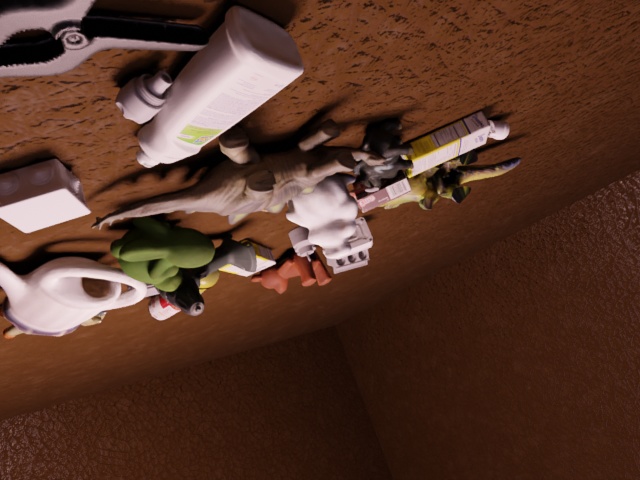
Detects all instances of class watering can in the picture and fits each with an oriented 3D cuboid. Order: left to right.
[{"bbox_3d":[-0.487,0.087,0.910,0.221,0.106,0.345,-31,149,31],"label":"watering can"}]

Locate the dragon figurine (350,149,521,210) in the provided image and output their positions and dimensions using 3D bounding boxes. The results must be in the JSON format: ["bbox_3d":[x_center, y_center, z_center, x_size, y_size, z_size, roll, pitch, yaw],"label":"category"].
[{"bbox_3d":[0.261,-0.131,1.237,0.412,0.122,0.241,-11,179,-27],"label":"dragon figurine"}]

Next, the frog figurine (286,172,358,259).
[{"bbox_3d":[0.003,-0.048,0.949,0.137,0.162,0.121,-3,163,12],"label":"frog figurine"}]
